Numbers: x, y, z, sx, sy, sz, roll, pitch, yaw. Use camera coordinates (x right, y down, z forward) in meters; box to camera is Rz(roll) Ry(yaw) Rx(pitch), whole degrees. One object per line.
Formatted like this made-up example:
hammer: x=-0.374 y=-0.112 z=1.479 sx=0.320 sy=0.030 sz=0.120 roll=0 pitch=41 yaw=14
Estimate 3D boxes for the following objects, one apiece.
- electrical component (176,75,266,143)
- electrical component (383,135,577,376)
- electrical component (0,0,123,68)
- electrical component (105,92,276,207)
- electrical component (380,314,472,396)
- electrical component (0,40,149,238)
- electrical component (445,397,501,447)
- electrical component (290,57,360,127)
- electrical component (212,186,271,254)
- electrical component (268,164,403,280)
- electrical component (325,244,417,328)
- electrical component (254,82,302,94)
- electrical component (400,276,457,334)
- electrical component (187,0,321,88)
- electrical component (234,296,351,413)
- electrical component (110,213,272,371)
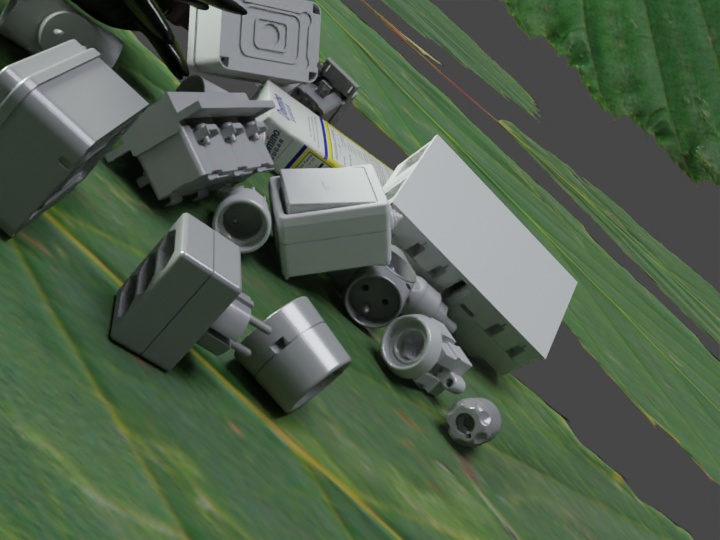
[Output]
electrical component: x=-0.109 y=-0.121 z=0.871 sx=0.081 sy=0.043 sz=0.043 roll=24 pitch=27 yaw=-44
electrical component: x=0.093 y=-0.010 z=0.933 sx=0.186 sy=0.060 sz=0.105 roll=45 pitch=45 yaw=-12
electrical component: x=-0.205 y=-0.161 z=0.745 sx=0.077 sy=0.043 sz=0.079 roll=32 pitch=1 yaw=-29
electrical component: x=-0.110 y=-0.087 z=0.755 sx=0.063 sy=0.079 sz=0.121 roll=64 pitch=20 yaw=0
electrical component: x=0.047 y=0.060 z=0.797 sx=0.055 sy=0.048 sz=0.066 roll=29 pitch=22 yaw=-53
electrical component: x=-0.175 y=-0.076 z=0.596 sx=0.057 sy=0.078 sz=0.113 roll=43 pitch=19 yaw=-10
electrical component: x=0.087 y=0.110 z=0.787 sx=0.035 sy=0.035 sz=0.061 roll=50 pitch=18 yaw=19
electrical component: x=-0.043 y=-0.162 z=1.055 sx=0.042 sy=0.081 sz=0.064 roll=45 pitch=42 yaw=5
electrical component: x=-0.082 y=-0.037 z=0.757 sx=0.040 sy=0.040 sz=0.046 roll=38 pitch=14 yaw=-14
electrical component: x=-0.016 y=-0.040 z=0.788 sx=0.096 sy=0.061 sz=0.061 roll=-8 pitch=36 yaw=-8
electrical component: x=0.000 y=0.000 z=0.831 sx=0.079 sy=0.044 sz=0.077 roll=36 pitch=19 yaw=-7
electrical component: x=-0.086 y=-0.204 z=1.073 sx=0.055 sy=0.066 sz=0.048 roll=57 pitch=41 yaw=-16
electrical component: x=0.055 y=0.032 z=0.888 sx=0.061 sy=0.035 sz=0.035 roll=39 pitch=19 yaw=-20
electrical component: x=-0.098 y=-0.214 z=0.988 sx=0.113 sy=0.078 sz=0.057 roll=1 pitch=3 yaw=-41
electrical component: x=-0.038 y=0.051 z=0.634 sx=0.047 sy=0.055 sz=0.055 roll=50 pitch=20 yaw=9
electrical component: x=-0.084 y=0.021 z=0.586 sx=0.077 sy=0.065 sz=0.047 roll=35 pitch=21 yaw=-24
